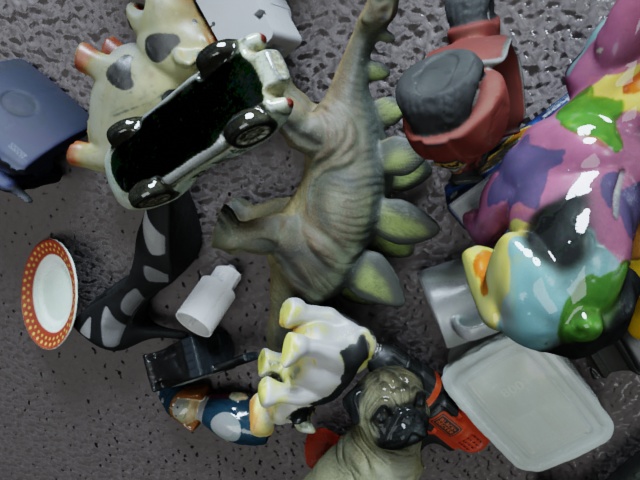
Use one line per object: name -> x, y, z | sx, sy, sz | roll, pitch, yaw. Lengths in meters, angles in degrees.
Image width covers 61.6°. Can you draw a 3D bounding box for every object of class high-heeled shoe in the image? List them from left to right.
high-heeled shoe -> -0.212, 0.023, 0.586 | 0.145, 0.086, 0.248 | 10, 119, 6

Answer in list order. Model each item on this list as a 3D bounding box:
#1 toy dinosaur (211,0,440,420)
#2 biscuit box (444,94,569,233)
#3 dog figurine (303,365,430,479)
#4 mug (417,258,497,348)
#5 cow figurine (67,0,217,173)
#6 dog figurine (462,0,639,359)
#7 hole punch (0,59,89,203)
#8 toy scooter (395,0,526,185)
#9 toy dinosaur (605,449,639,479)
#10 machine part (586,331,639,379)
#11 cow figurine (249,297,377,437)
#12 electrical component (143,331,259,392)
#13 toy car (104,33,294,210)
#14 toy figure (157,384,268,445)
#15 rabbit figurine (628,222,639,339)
toy dinosaur -> -0.001, -0.002, 0.528 | 0.199, 0.105, 0.470 | 20, 120, -1
biscuit box -> 0.208, -0.078, 0.474 | 0.202, 0.063, 0.059 | -38, 100, 22
dog figurine -> 0.031, 0.218, 0.540 | 0.172, 0.121, 0.190 | -13, 106, 0
mug -> 0.159, 0.053, 0.519 | 0.107, 0.109, 0.080 | -23, 102, 5
cow figurine -> -0.158, -0.142, 0.508 | 0.127, 0.085, 0.194 | 22, 118, -1
dog figurine -> 0.190, -0.051, 0.361 | 0.108, 0.192, 0.219 | 20, 126, -3
hole punch -> -0.306, -0.115, 0.537 | 0.142, 0.116, 0.092 | 44, 105, -8
toy scooter -> 0.123, -0.109, 0.436 | 0.075, 0.184, 0.135 | 0, 139, 32
toy dinosaur -> 0.376, 0.281, 0.566 | 0.192, 0.131, 0.404 | 37, 108, -6
machine part -> 0.325, 0.086, 0.533 | 0.139, 0.039, 0.084 | -28, 99, 22
cow figurine -> -0.013, 0.137, 0.532 | 0.098, 0.068, 0.167 | 12, 128, -17
electrical component -> -0.133, 0.133, 0.616 | 0.119, 0.074, 0.048 | -25, 76, 23
toy car -> -0.104, -0.088, 0.437 | 0.202, 0.056, 0.073 | -26, 82, 29
toy figure -> -0.134, 0.209, 0.666 | 0.155, 0.057, 0.064 | 14, 76, 7
rabbit figurine -> 0.312, 0.015, 0.460 | 0.173, 0.122, 0.162 | 3, 134, -25
